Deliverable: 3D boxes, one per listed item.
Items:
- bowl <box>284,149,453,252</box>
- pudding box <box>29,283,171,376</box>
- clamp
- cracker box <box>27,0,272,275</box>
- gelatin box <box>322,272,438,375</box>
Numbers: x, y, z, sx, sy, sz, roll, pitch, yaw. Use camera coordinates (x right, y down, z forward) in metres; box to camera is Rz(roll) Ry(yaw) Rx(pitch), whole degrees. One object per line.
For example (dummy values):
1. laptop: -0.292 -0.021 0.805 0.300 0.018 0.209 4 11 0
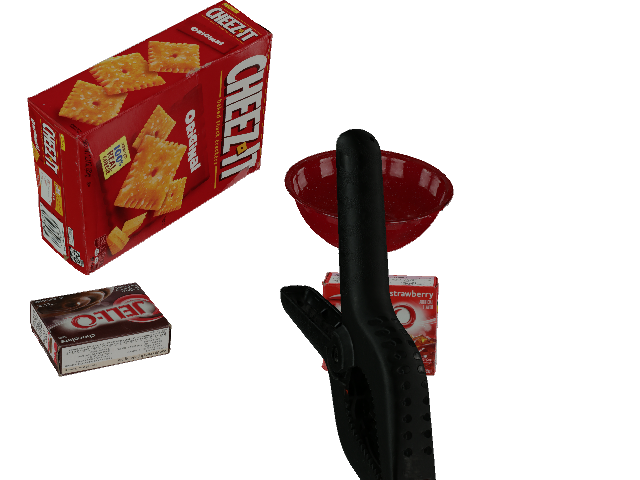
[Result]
1. bowl: 0.044 -0.032 1.030 0.162 0.055 0.162 3 29 -2
2. pudding box: -0.211 0.083 1.023 0.113 0.039 0.090 -12 30 -28
3. clamp: 0.025 0.053 0.599 0.036 0.210 0.165 -3 -44 -19
4. cracker box: -0.140 -0.088 0.919 0.072 0.164 0.213 38 53 24
5. gelatin box: 0.046 0.064 0.825 0.089 0.073 0.030 2 17 7
